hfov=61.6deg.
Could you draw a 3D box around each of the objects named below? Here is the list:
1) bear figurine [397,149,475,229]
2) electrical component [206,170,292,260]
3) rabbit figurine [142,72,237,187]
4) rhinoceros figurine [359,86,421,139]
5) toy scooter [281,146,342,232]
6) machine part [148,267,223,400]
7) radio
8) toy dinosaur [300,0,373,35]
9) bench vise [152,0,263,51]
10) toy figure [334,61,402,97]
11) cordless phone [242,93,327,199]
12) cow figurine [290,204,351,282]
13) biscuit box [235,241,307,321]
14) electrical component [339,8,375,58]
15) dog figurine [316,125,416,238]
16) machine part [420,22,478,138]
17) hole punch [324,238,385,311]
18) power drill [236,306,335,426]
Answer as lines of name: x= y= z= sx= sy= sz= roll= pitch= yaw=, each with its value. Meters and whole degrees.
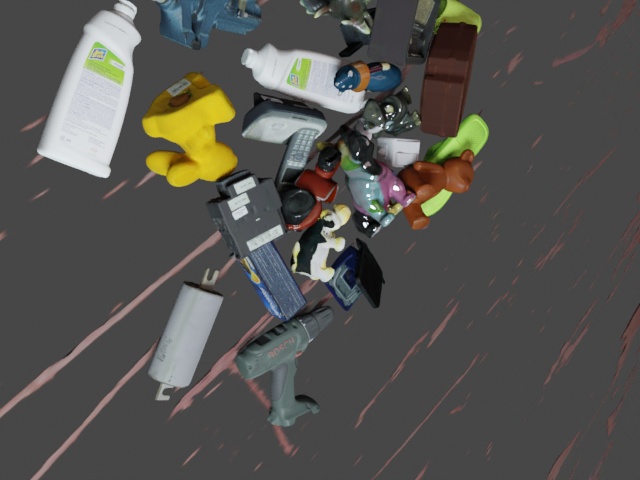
bear figurine: x=0.267 y=-0.116 z=1.172 sx=0.196 sy=0.132 sz=0.120 roll=-10 pitch=133 yaw=-15
electrical component: x=-0.124 y=-0.049 z=0.915 sx=0.115 sy=0.058 sz=0.134 roll=-28 pitch=108 yaw=-31
rabbit figurine: x=-0.196 y=-0.155 z=0.868 sx=0.162 sy=0.122 sz=0.173 roll=-48 pitch=144 yaw=-16
rhinoceros figurine: x=0.137 y=-0.249 z=1.065 sx=0.073 sy=0.112 sz=0.190 roll=70 pitch=21 yaw=2
toy scooter: x=-0.015 y=-0.082 z=1.026 sx=0.184 sy=0.075 sz=0.135 roll=-57 pitch=170 yaw=-19
machine part: x=-0.233 y=0.162 z=0.933 sx=0.079 sy=0.079 sz=0.243 roll=25 pitch=86 yaw=-39
radio: x=0.159 y=-0.392 z=0.989 sx=0.229 sy=0.073 sz=0.131 roll=-38 pitch=142 yaw=-62
toy dinosaur: x=0.046 y=-0.563 z=0.961 sx=0.192 sy=0.131 sz=0.404 roll=-6 pitch=98 yaw=-37
bench vise: x=-0.164 y=-0.413 z=0.809 sx=0.223 sy=0.129 sz=0.240 roll=-6 pitch=122 yaw=-45
toy figure: x=0.082 y=-0.299 z=0.993 sx=0.154 sy=0.058 sz=0.064 roll=-12 pitch=125 yaw=-35
cordless phone: x=-0.080 y=-0.164 z=0.983 sx=0.146 sy=0.089 sz=0.184 roll=0 pitch=119 yaw=-39
cow figurine: x=-0.003 y=-0.005 z=1.084 sx=0.098 sy=0.068 sz=0.167 roll=22 pitch=86 yaw=-33
biscuit box: x=-0.100 y=0.063 z=1.025 sx=0.063 sy=0.059 sz=0.202 roll=-41 pitch=122 yaw=-24
electrical component: x=0.077 y=-0.405 z=1.045 sx=0.119 sy=0.075 sz=0.047 roll=-40 pitch=124 yaw=-21
dog figurine: x=0.083 y=-0.126 z=1.104 sx=0.108 sy=0.191 sz=0.219 roll=-38 pitch=88 yaw=-21
machine part: x=0.271 y=-0.336 z=1.139 sx=0.200 sy=0.087 sz=0.201 roll=83 pitch=22 yaw=-52
hole punch: x=0.077 y=0.082 z=1.164 sx=0.142 sy=0.092 sz=0.116 roll=53 pitch=37 yaw=-31
power drill: x=-0.051 y=0.261 z=1.100 sx=0.232 sy=0.086 sz=0.207 roll=-19 pitch=116 yaw=-32
